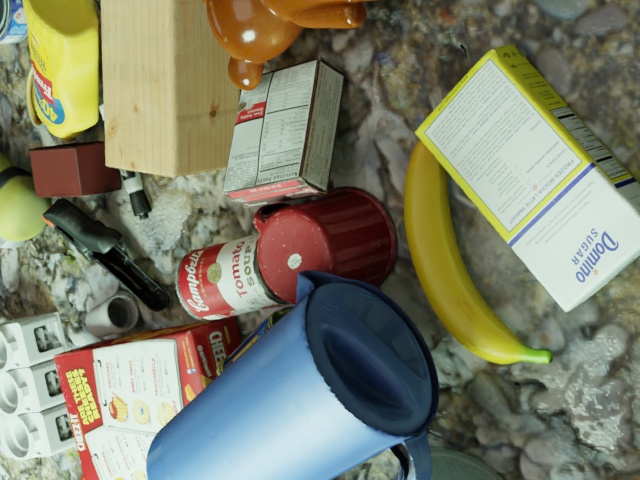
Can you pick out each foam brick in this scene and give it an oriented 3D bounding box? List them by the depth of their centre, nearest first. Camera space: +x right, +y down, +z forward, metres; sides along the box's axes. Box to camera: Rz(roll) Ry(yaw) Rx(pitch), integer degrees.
[{"bbox_3d":[-0.249,-0.072,1.082,0.078,0.052,0.051,1,100,38],"label":"foam brick"}]

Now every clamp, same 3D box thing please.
[{"bbox_3d":[-0.219,0.010,1.072,0.172,0.039,0.120,30,154,47],"label":"clamp"}]

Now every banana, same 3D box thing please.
[{"bbox_3d":[0.107,0.019,0.830,0.070,0.037,0.198,-31,81,20],"label":"banana"}]

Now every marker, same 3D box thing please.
[{"bbox_3d":[-0.192,-0.078,1.057,0.020,0.020,0.121,-19,88,40],"label":"marker"}]

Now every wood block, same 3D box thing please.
[{"bbox_3d":[-0.130,-0.167,0.941,0.090,0.090,0.206,11,107,37],"label":"wood block"}]

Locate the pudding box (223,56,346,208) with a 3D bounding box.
[{"bbox_3d":[-0.030,-0.087,0.882,0.090,0.039,0.113,-7,67,39],"label":"pudding box"}]

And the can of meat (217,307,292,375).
[{"bbox_3d":[-0.031,0.122,0.950,0.084,0.057,0.102,-46,72,34],"label":"can of meat"}]

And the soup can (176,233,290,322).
[{"bbox_3d":[-0.070,0.032,0.953,0.102,0.068,0.068,-14,91,39],"label":"soup can"}]

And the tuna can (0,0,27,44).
[{"bbox_3d":[-0.340,-0.250,1.127,0.086,0.033,0.086,10,107,37],"label":"tuna can"}]

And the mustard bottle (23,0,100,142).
[{"bbox_3d":[-0.242,-0.159,1.010,0.096,0.058,0.192,55,154,23],"label":"mustard bottle"}]

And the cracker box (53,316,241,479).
[{"bbox_3d":[-0.157,0.172,1.054,0.214,0.071,0.164,-13,91,41],"label":"cracker box"}]

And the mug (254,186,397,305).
[{"bbox_3d":[-0.006,0.001,0.884,0.117,0.081,0.093,35,120,28],"label":"mug"}]

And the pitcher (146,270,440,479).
[{"bbox_3d":[-0.027,0.153,0.843,0.144,0.149,0.243,32,129,-23],"label":"pitcher"}]

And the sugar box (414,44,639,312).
[{"bbox_3d":[0.158,-0.046,0.766,0.176,0.048,0.093,51,126,13],"label":"sugar box"}]

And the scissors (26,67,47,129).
[{"bbox_3d":[-0.269,-0.208,1.092,0.096,0.016,0.202,22,113,32],"label":"scissors"}]

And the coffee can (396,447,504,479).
[{"bbox_3d":[0.086,0.252,0.854,0.103,0.102,0.140,37,121,27],"label":"coffee can"}]

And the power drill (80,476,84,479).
[{"bbox_3d":[-0.225,0.359,1.160,0.188,0.057,0.185,45,124,22],"label":"power drill"}]
